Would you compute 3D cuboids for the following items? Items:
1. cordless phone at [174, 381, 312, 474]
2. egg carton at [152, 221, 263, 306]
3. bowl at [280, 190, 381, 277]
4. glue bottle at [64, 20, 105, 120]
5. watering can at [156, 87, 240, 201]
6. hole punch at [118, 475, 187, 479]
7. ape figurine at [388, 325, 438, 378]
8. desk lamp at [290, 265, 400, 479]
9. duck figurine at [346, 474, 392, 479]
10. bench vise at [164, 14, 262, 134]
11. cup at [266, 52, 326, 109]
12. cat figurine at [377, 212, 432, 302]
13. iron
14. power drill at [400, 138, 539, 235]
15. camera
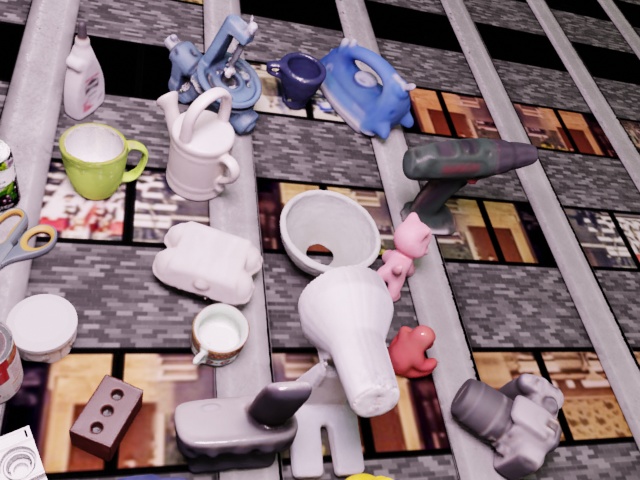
[{"bbox_3d":[-0.091,0.200,0.670,0.148,0.185,0.094,-1,55,-21],"label":"cordless phone"},{"bbox_3d":[-0.164,0.037,0.844,0.150,0.069,0.107,18,50,-7],"label":"egg carton"},{"bbox_3d":[0.009,0.003,0.930,0.168,0.074,0.167,10,51,-13],"label":"bowl"},{"bbox_3d":[-0.387,-0.282,0.936,0.037,0.173,0.078,25,50,0],"label":"glue bottle"},{"bbox_3d":[-0.192,-0.163,0.905,0.173,0.194,0.101,25,50,0],"label":"watering can"},{"bbox_3d":[-0.191,0.304,0.615,0.109,0.091,0.101,1,54,-19],"label":"hole punch"},{"bbox_3d":[0.142,0.159,0.849,0.076,0.092,0.077,-6,57,-24],"label":"ape figurine"},{"bbox_3d":[0.031,0.167,0.722,0.118,0.213,0.203,3,53,-18],"label":"desk lamp"},{"bbox_3d":[0.065,0.320,0.702,0.105,0.086,0.077,2,54,-19],"label":"duck figurine"},{"bbox_3d":[-0.189,-0.309,1.000,0.207,0.219,0.121,22,50,-3],"label":"bench vise"},{"bbox_3d":[-0.055,-0.309,1.132,0.118,0.095,0.091,4,53,-18],"label":"cup"},{"bbox_3d":[0.140,0.020,0.938,0.067,0.117,0.128,31,50,5],"label":"cat figurine"},{"bbox_3d":[0.088,-0.331,1.171,0.119,0.141,0.258,-31,69,-35],"label":"iron"},{"bbox_3d":[0.238,-0.099,1.006,0.230,0.208,0.075,1,54,-20],"label":"power drill"},{"bbox_3d":[0.270,0.245,0.826,0.136,0.100,0.143,33,50,6],"label":"camera"}]
